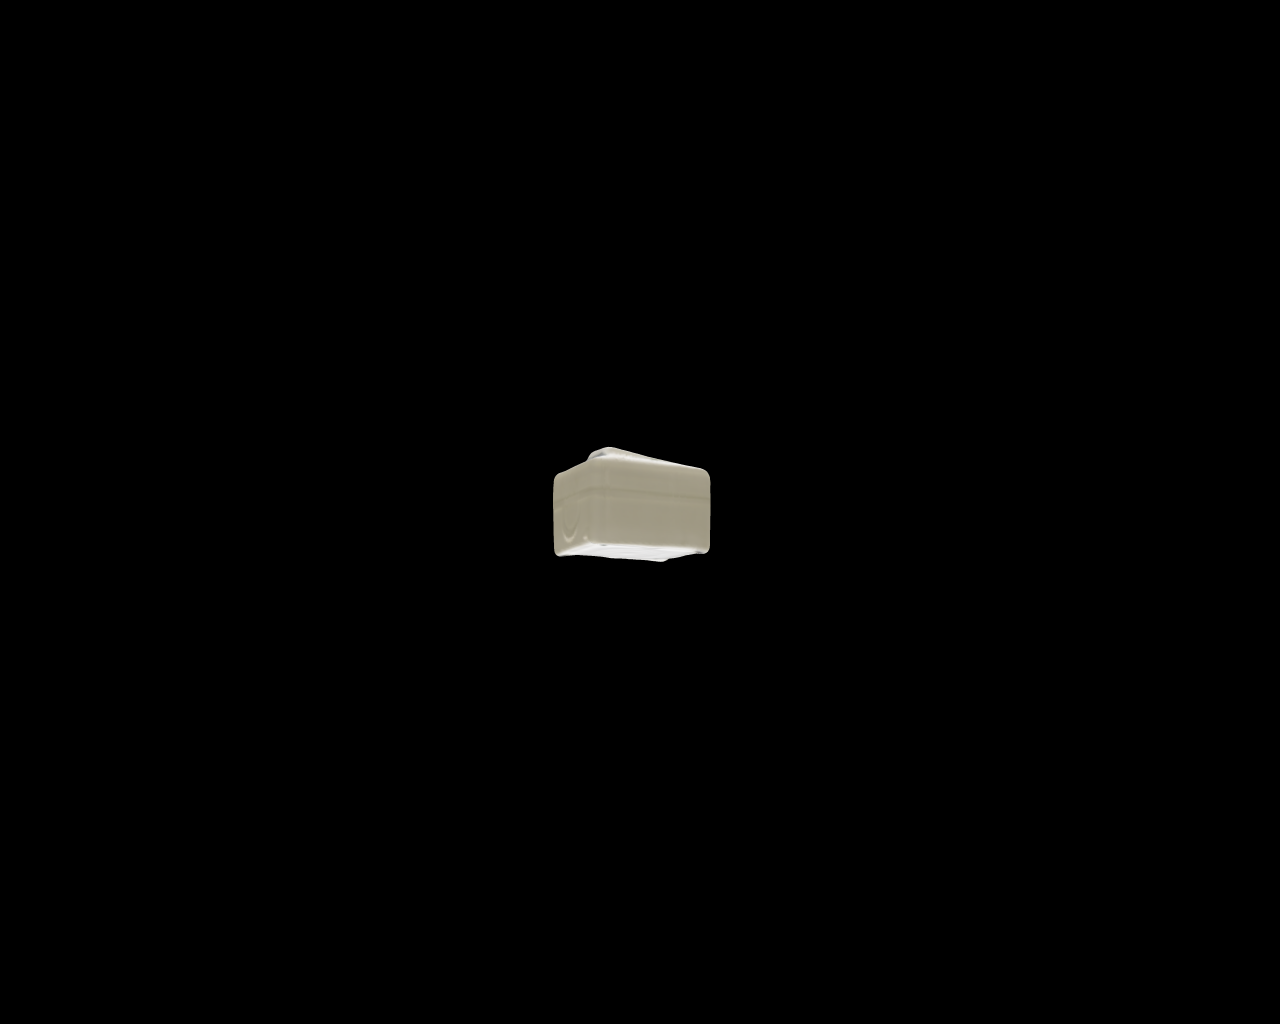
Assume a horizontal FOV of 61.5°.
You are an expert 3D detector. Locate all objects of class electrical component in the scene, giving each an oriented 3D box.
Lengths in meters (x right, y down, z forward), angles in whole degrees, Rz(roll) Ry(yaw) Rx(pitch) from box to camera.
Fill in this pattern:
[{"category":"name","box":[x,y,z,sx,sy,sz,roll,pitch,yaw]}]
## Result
[{"category":"electrical component","box":[0.001,-0.003,0.650,0.096,0.061,0.061,5,-11,-28]}]
